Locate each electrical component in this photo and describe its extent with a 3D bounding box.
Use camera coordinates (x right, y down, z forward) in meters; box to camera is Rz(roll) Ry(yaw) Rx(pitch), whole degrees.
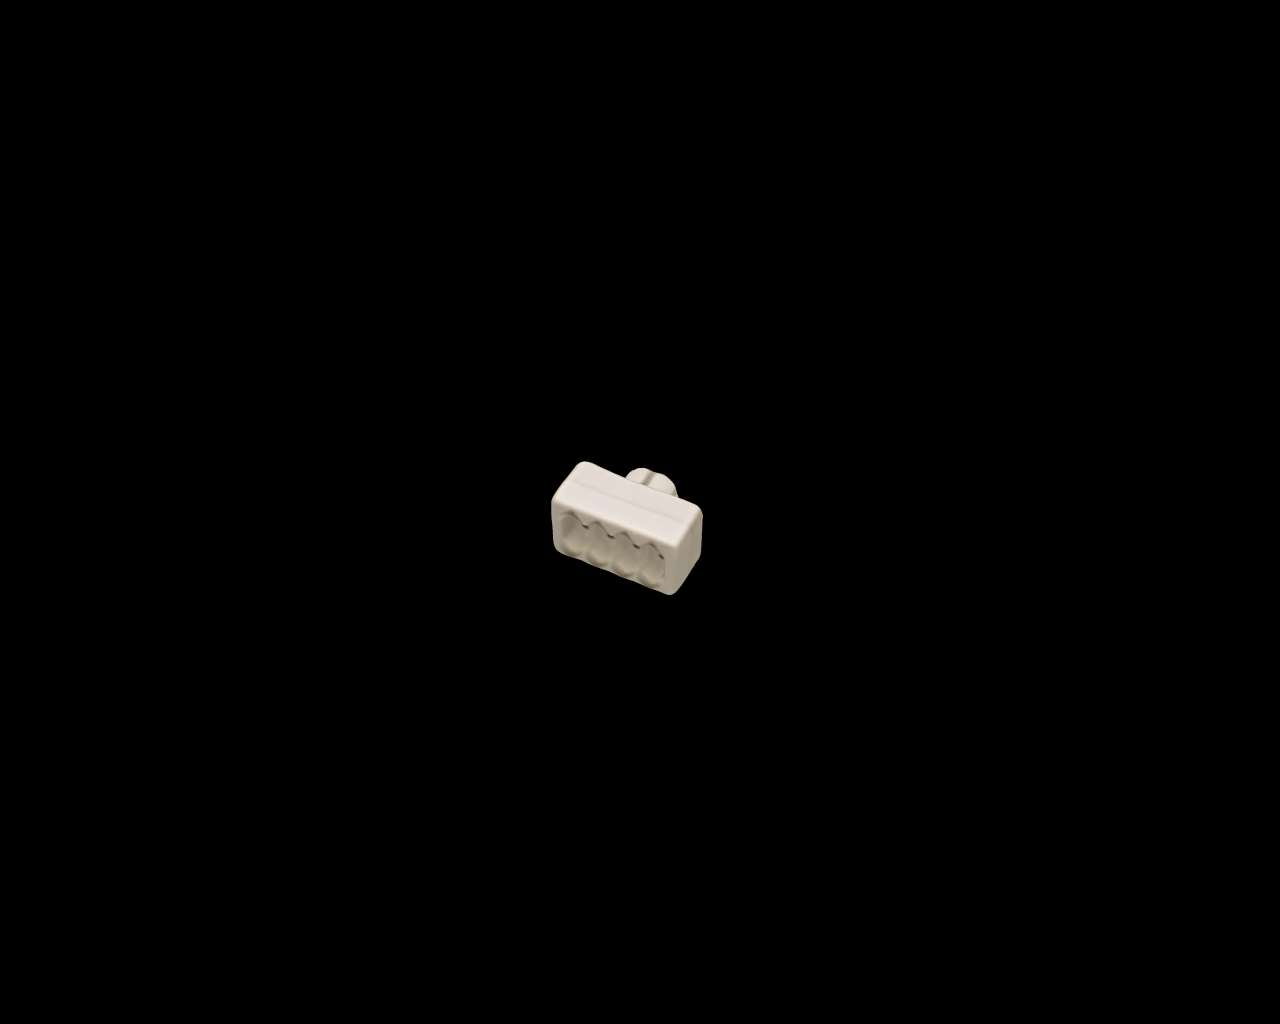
[{"bbox_3d":[0.001,-0.003,0.650,0.083,0.076,0.047,22,-38,18],"label":"electrical component"}]
